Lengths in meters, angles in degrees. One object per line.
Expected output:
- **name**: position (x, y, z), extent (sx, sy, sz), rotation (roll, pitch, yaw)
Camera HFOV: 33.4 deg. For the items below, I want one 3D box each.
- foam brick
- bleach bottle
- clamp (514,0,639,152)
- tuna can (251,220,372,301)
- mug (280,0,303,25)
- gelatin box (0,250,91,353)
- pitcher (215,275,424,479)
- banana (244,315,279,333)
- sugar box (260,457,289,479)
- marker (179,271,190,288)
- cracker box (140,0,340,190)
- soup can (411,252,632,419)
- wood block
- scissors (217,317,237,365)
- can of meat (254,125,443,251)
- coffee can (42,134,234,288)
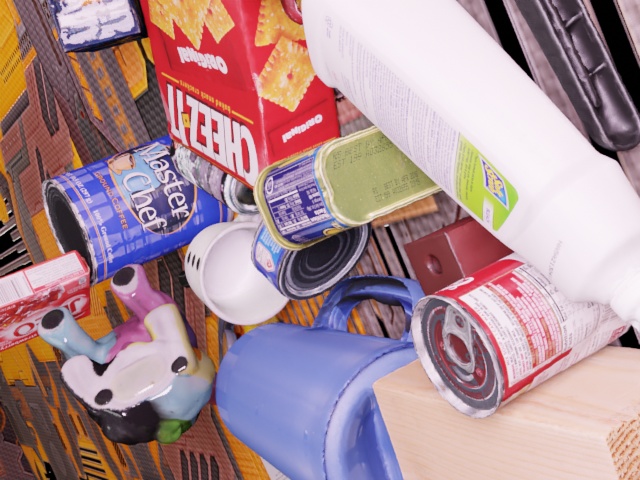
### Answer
- **foam brick**: position (0.095, 0.025, 0.629), extent (0.078, 0.051, 0.053), rotation (66, 154, -1)
- **bleach bottle**: position (0.086, -0.049, 0.545), extent (0.251, 0.068, 0.102), rotation (51, 169, 28)
- **clamp**: position (0.094, -0.146, 0.505), extent (0.210, 0.036, 0.164), rotation (41, 146, 38)
- **tuna can**: position (-0.005, 0.001, 0.755), extent (0.034, 0.086, 0.086), rotation (44, 147, 32)
- **mug**: position (-0.008, -0.182, 0.610), extent (0.093, 0.081, 0.117), rotation (13, 123, 58)
- **gelatin box**: position (-0.239, 0.053, 0.907), extent (0.030, 0.089, 0.073), rotation (56, 154, 24)
- **pitcher**: position (0.014, 0.116, 0.791), extent (0.145, 0.149, 0.243), rotation (57, 160, -17)
- **banana**: position (-0.054, 0.122, 1.009), extent (0.069, 0.037, 0.198), rotation (-104, 13, -49)
- **sugar box**: position (0.001, 0.243, 0.994), extent (0.176, 0.048, 0.093), rotation (63, 154, 13)
- **marker**: position (-0.114, 0.034, 1.060), extent (0.121, 0.020, 0.020), rotation (-16, 98, 63)
- **cracker box**: position (-0.066, -0.153, 0.755), extent (0.164, 0.072, 0.214), rotation (34, 140, 48)
- **soup can**: position (0.108, 0.041, 0.559), extent (0.069, 0.102, 0.068), rotation (43, 146, 38)
- **wood block**: position (0.130, 0.114, 0.596), extent (0.206, 0.090, 0.091), rotation (-1, 111, 62)
- **scissors**: position (-0.092, 0.131, 1.075), extent (0.096, 0.016, 0.202), rotation (-106, 14, -47)
- **can of meat**: position (0.023, -0.038, 0.654), extent (0.084, 0.101, 0.057), rotation (-18, 95, 62)
- **coffee can**: position (-0.162, -0.031, 0.957), extent (0.103, 0.140, 0.103), rotation (43, 146, 39)
